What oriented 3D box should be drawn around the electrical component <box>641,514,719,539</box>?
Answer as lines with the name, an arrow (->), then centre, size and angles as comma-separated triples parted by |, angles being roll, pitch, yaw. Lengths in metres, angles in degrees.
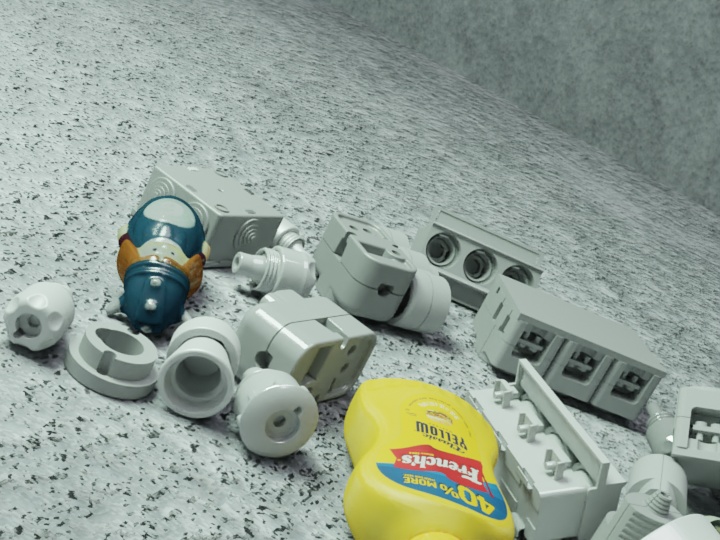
electrical component -> 0.160, 0.186, 0.554 | 0.108, 0.108, 0.060 | 7, 32, -46

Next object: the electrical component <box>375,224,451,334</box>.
electrical component -> 0.046, 0.009, 0.965 | 0.074, 0.052, 0.138 | 15, 21, -31

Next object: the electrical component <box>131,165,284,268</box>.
electrical component -> -0.124, -0.046, 0.888 | 0.100, 0.048, 0.100 | 36, 20, 27

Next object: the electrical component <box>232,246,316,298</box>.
electrical component -> -0.069, 0.002, 0.842 | 0.062, 0.043, 0.043 | 15, 21, -27

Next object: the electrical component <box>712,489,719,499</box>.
electrical component -> 0.342, 0.173, 0.932 | 0.100, 0.048, 0.099 | 24, 18, -9

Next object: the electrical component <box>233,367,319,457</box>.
electrical component -> -0.055, 0.079, 0.645 | 0.048, 0.048, 0.062 | 17, 13, -27

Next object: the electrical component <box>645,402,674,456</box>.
electrical component -> 0.262, 0.138, 0.923 | 0.035, 0.035, 0.061 | 19, 32, -23

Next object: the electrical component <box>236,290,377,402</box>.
electrical component -> -0.042, 0.052, 0.723 | 0.059, 0.053, 0.095 | 35, 20, 25

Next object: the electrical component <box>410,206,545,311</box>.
electrical component -> 0.112, -0.003, 1.072 | 0.121, 0.078, 0.063 | 23, -4, -11

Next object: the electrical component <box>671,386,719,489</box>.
electrical component -> 0.319, 0.135, 0.829 | 0.150, 0.061, 0.089 | 7, -22, 17

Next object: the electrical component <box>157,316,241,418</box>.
electrical component -> -0.096, 0.057, 0.647 | 0.045, 0.045, 0.055 | 24, 18, -9

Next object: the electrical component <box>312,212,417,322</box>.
electrical component -> 0.000, 0.000, 0.916 | 0.054, 0.059, 0.095 | 16, 21, -31

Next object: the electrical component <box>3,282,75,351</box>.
electrical component -> -0.185, 0.023, 0.634 | 0.035, 0.035, 0.061 | 26, 16, -4

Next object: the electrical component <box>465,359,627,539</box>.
electrical component -> 0.117, 0.126, 0.720 | 0.063, 0.078, 0.121 | -4, 28, -17

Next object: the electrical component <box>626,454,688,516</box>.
electrical component -> 0.214, 0.167, 0.777 | 0.043, 0.043, 0.081 | 30, 18, 10

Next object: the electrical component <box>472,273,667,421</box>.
electrical component -> 0.184, 0.072, 0.968 | 0.150, 0.061, 0.089 | 22, 18, -15

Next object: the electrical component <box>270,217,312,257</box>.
electrical component -> -0.065, -0.023, 0.931 | 0.061, 0.035, 0.035 | 38, 21, 27

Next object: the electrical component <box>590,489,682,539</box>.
electrical component -> 0.162, 0.166, 0.645 | 0.043, 0.081, 0.043 | 24, 18, -8
